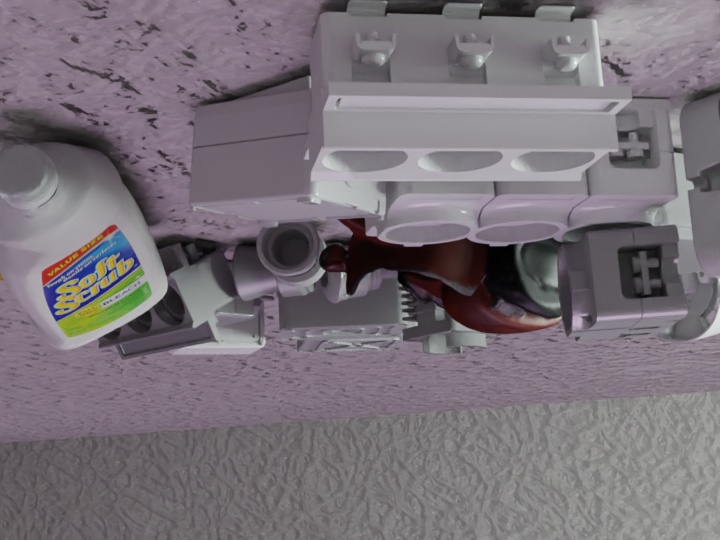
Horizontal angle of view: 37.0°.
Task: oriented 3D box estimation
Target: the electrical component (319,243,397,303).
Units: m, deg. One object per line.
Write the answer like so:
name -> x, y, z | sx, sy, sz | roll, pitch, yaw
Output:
electrical component -> 0.000, 0.000, 0.855 | 0.062, 0.048, 0.048 | -6, 170, -20

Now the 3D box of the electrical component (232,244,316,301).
electrical component -> -0.066, 0.000, 0.831 | 0.055, 0.045, 0.045 | -6, 168, 11

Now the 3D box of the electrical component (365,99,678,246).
electrical component -> 0.083, -0.050, 0.585 | 0.150, 0.061, 0.089 | -1, 168, -12

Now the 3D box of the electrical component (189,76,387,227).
electrical component -> -0.040, -0.057, 0.539 | 0.096, 0.061, 0.062 | -2, 173, 37

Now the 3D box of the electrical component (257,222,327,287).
electrical component -> -0.047, -0.013, 0.774 | 0.045, 0.045, 0.055 | -4, 169, 6

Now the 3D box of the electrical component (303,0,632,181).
electrical component -> 0.041, -0.074, 0.455 | 0.121, 0.063, 0.078 | -1, 168, -10

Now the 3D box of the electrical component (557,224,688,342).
electrical component -> 0.143, 0.010, 0.603 | 0.056, 0.050, 0.089 | -5, 169, 3

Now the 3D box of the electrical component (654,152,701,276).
electrical component -> 0.201, -0.034, 0.706 | 0.109, 0.056, 0.109 | 3, 167, -26

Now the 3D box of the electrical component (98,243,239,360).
electrical component -> -0.158, 0.022, 0.852 | 0.121, 0.078, 0.063 | -13, -166, 41

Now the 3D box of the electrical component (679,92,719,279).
electrical component -> 0.207, -0.046, 0.551 | 0.054, 0.095, 0.059 | 7, 164, -41

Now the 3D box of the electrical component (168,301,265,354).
electrical component -> -0.141, 0.045, 0.989 | 0.096, 0.061, 0.061 | 1, 168, -20

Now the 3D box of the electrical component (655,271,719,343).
electrical component -> 0.246, 0.006, 0.826 | 0.064, 0.099, 0.099 | -3, 170, -33

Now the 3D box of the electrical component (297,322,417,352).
electrical component -> -0.005, 0.046, 1.041 | 0.109, 0.056, 0.108 | -1, 168, -9

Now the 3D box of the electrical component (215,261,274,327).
electrical component -> -0.111, 0.023, 0.929 | 0.077, 0.047, 0.066 | 7, 165, -41

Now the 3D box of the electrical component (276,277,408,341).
electrical component -> -0.017, 0.027, 0.943 | 0.113, 0.057, 0.078 | -2, 168, -4
